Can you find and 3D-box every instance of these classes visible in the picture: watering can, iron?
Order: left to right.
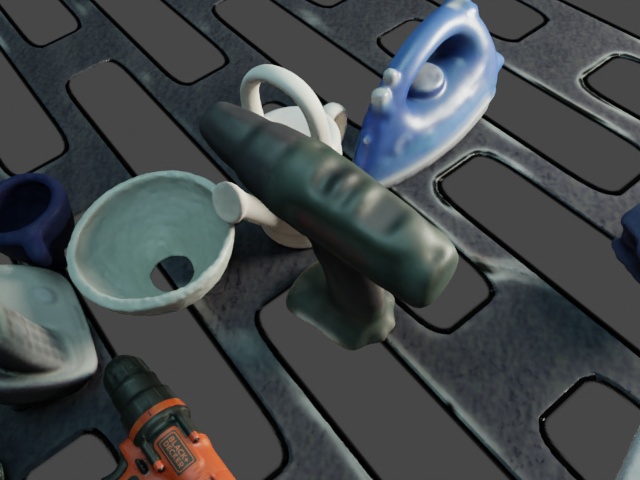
[{"bbox_3d":[-0.030,-0.079,0.558,0.100,0.194,0.173,9,56,14],"label":"watering can"},{"bbox_3d":[0.109,-0.175,0.640,0.118,0.142,0.259,28,63,25],"label":"iron"}]

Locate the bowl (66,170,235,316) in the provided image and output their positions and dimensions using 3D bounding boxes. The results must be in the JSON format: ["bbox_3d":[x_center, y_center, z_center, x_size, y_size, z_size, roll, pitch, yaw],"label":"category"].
[{"bbox_3d":[-0.161,0.014,0.583,0.167,0.075,0.167,-3,54,5],"label":"bowl"}]

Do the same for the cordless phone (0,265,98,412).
[{"bbox_3d":[-0.282,0.057,0.500,0.094,0.185,0.147,-30,56,-13],"label":"cordless phone"}]

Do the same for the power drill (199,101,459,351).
[{"bbox_3d":[0.004,0.002,0.487,0.229,0.209,0.076,29,63,25],"label":"power drill"}]

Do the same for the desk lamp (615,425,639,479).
[{"bbox_3d":[0.233,0.172,0.333,0.117,0.214,0.203,27,62,24],"label":"desk lamp"}]

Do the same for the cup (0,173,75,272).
[{"bbox_3d":[-0.288,-0.001,0.597,0.092,0.095,0.117,-31,57,-14],"label":"cup"}]

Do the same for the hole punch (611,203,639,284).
[{"bbox_3d":[0.338,0.003,0.515,0.101,0.091,0.108,-20,55,-7],"label":"hole punch"}]
